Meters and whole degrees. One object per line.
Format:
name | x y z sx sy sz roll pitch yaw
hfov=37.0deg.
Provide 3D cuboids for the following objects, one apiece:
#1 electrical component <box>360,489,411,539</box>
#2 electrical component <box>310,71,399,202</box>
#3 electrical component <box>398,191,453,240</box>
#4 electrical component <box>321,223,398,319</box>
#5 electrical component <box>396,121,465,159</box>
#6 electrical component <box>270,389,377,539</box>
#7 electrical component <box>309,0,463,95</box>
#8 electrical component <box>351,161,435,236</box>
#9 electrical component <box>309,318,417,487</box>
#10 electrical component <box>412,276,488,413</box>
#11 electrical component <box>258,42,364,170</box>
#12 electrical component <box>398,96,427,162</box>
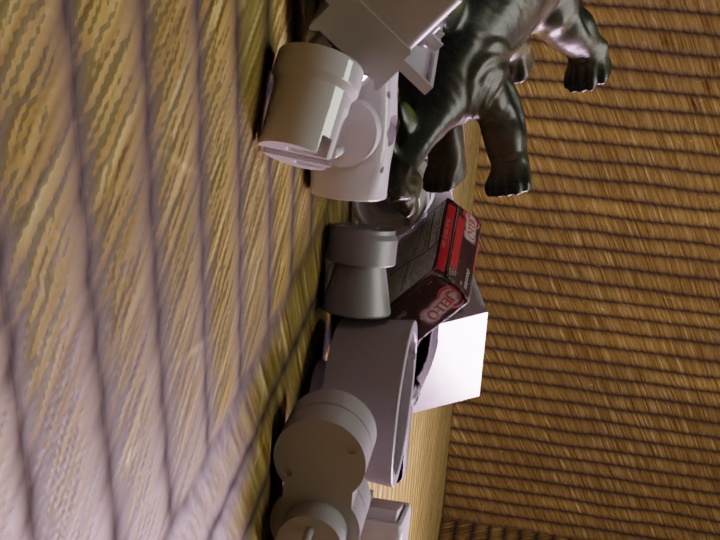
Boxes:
electrical component | 0.005 0.206 0.838 0.096 0.062 0.061 3 94 -82
electrical component | -0.006 -0.076 0.578 0.079 0.043 0.077 -52 148 -75
electrical component | 0.039 -0.032 0.864 0.099 0.064 0.099 7 90 -82
electrical component | 0.000 0.000 0.684 0.045 0.045 0.055 -40 136 -79
electrical component | 0.043 -0.102 0.823 0.044 0.065 0.044 -5 90 -67
electrical component | -0.025 0.144 0.603 0.073 0.052 0.138 -63 159 -67
electrical component | 0.020 -0.148 0.542 0.063 0.079 0.121 -40 -161 27
electrical component | 0.023 -0.054 0.773 0.047 0.055 0.055 -57 153 -65
electrical component | 0.000 0.082 0.695 0.108 0.060 0.108 7 90 -82
electrical component | 0.058 0.062 0.954 0.150 0.089 0.061 85 -11 -56
electrical component | -0.023 -0.072 0.479 0.040 0.040 0.046 64 41 -76
electrical component | 0.041 -0.113 0.880 0.045 0.045 0.055 86 14 -55
